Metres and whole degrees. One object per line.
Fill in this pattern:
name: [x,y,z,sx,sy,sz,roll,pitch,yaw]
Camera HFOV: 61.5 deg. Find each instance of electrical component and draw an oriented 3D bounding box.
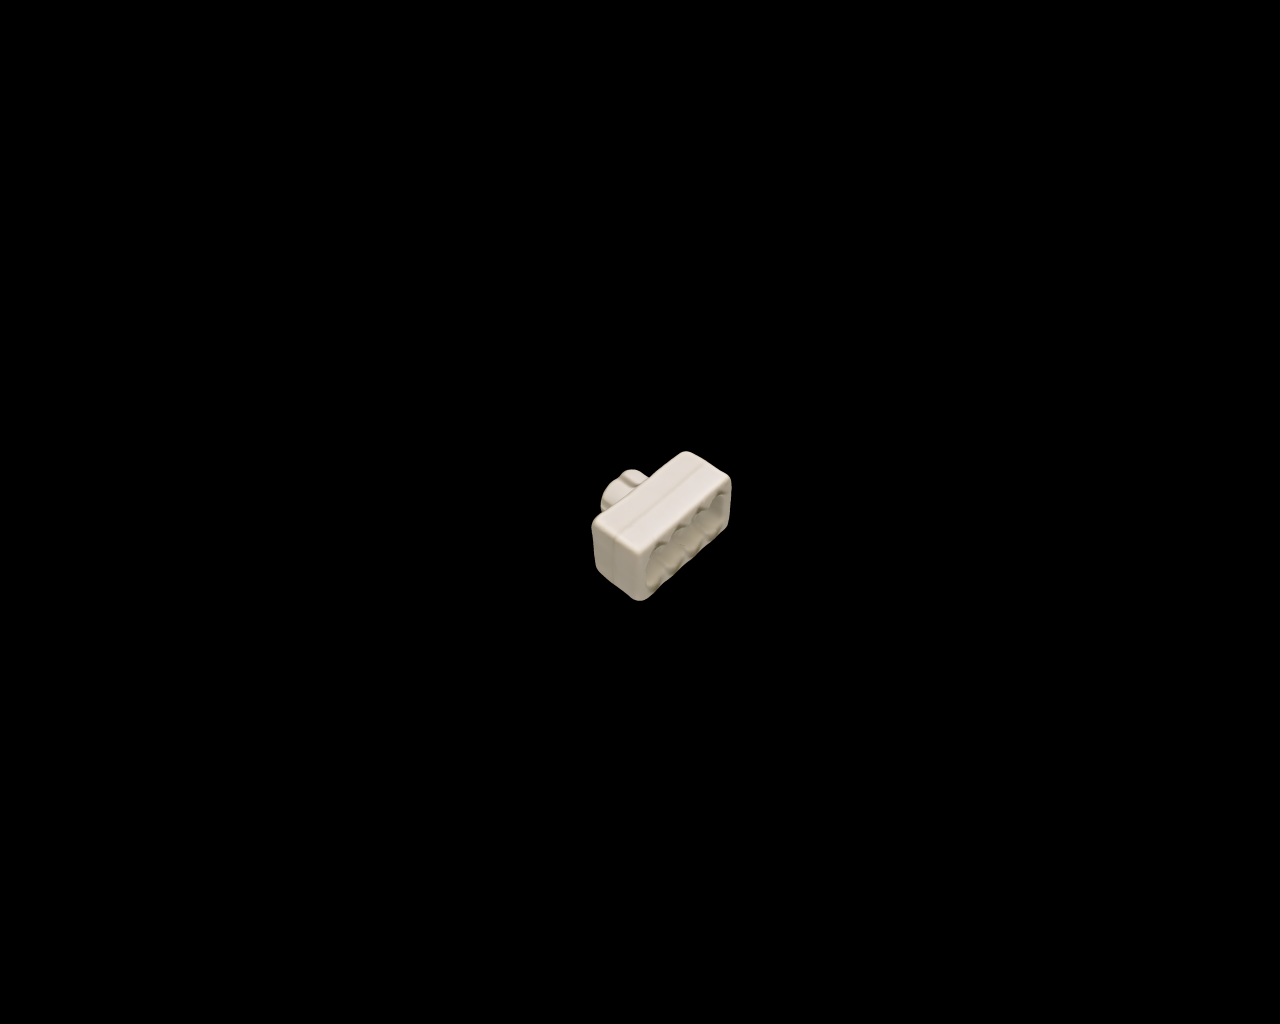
electrical component: [0.001,-0.003,0.650,0.076,0.047,0.083,36,58,27]
